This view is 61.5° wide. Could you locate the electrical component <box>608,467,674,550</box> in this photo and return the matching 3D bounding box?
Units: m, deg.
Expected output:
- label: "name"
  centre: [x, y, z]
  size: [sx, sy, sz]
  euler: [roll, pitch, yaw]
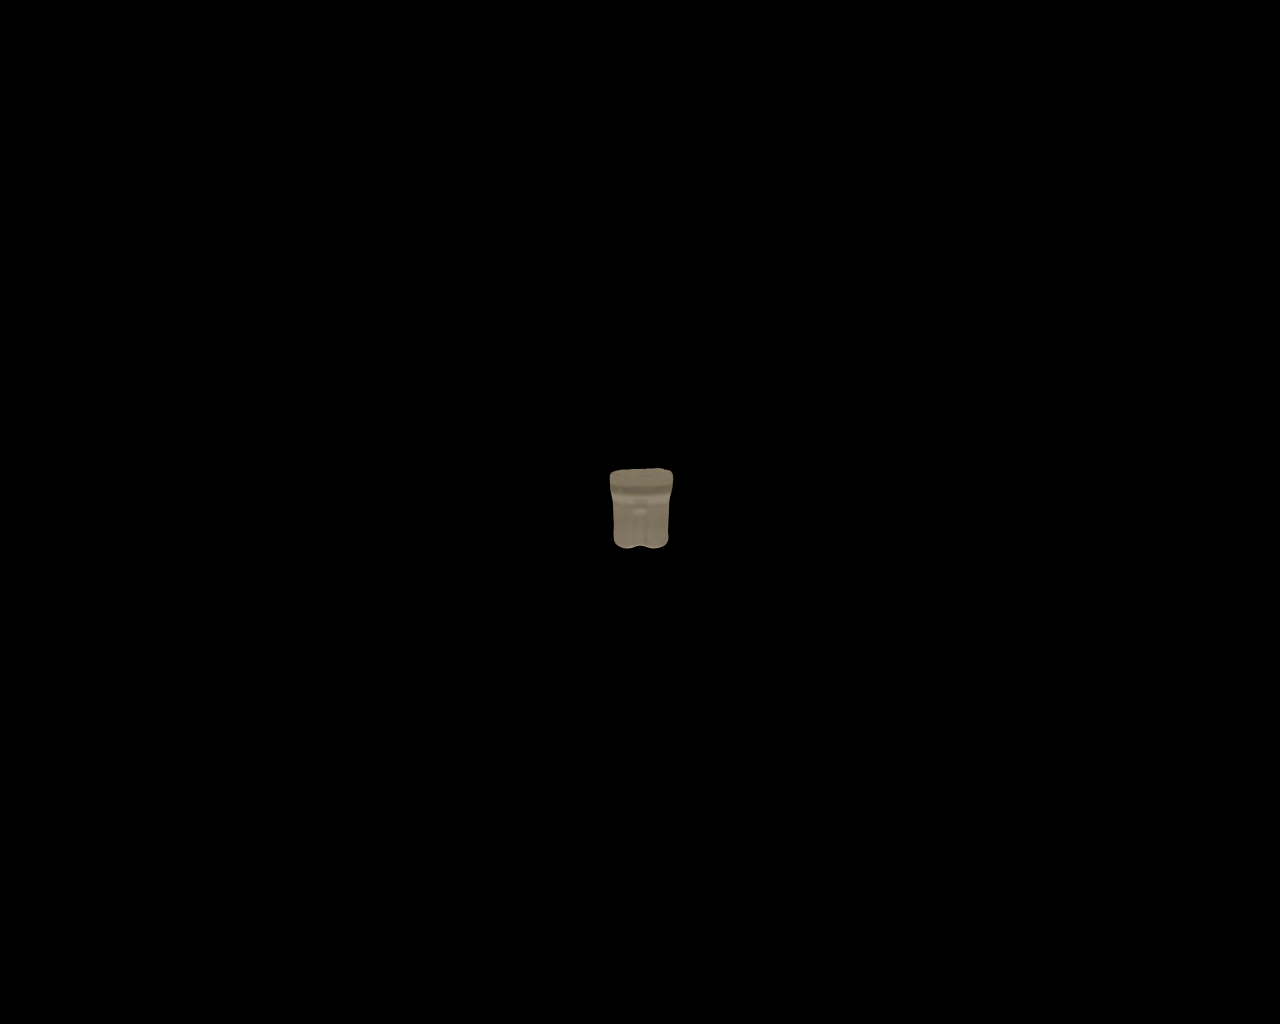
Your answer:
- label: "electrical component"
  centre: [0.001, -0.003, 0.650]
  size: [0.040, 0.046, 0.040]
  euler: [0, 8, 0]
